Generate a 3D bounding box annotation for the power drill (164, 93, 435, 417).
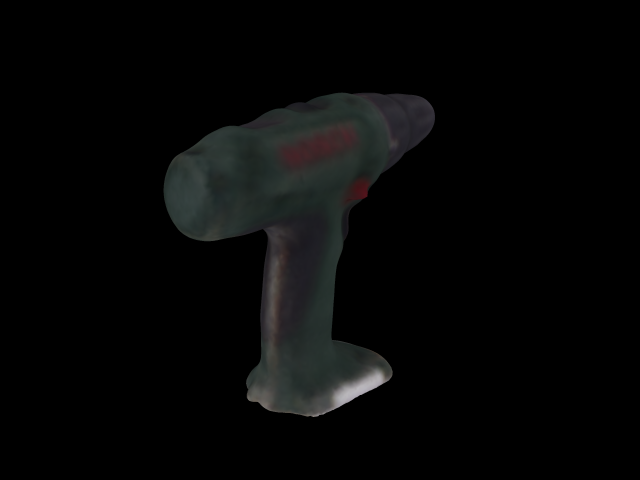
[{"bbox_3d":[0.004,0.001,0.400,0.075,0.208,0.230,10,15,42],"label":"power drill"}]
